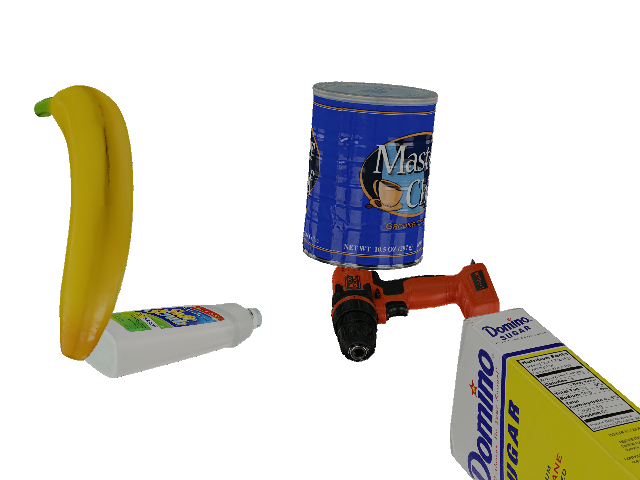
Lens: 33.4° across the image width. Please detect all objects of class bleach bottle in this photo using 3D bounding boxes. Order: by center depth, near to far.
[{"bbox_3d":[-0.192,0.122,1.441,0.250,0.068,0.103,-9,24,-40],"label":"bleach bottle"}]

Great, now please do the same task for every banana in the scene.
[{"bbox_3d":[-0.136,-0.027,0.632,0.037,0.198,0.070,12,-43,-33],"label":"banana"}]

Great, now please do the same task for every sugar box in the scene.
[{"bbox_3d":[0.126,0.115,0.532,0.048,0.093,0.176,-10,27,-24],"label":"sugar box"}]

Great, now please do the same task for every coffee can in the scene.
[{"bbox_3d":[0.040,-0.056,0.888,0.103,0.140,0.103,4,14,-1],"label":"coffee can"}]

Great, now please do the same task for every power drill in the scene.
[{"bbox_3d":[0.105,0.077,1.218,0.187,0.057,0.184,-1,28,-1],"label":"power drill"}]
